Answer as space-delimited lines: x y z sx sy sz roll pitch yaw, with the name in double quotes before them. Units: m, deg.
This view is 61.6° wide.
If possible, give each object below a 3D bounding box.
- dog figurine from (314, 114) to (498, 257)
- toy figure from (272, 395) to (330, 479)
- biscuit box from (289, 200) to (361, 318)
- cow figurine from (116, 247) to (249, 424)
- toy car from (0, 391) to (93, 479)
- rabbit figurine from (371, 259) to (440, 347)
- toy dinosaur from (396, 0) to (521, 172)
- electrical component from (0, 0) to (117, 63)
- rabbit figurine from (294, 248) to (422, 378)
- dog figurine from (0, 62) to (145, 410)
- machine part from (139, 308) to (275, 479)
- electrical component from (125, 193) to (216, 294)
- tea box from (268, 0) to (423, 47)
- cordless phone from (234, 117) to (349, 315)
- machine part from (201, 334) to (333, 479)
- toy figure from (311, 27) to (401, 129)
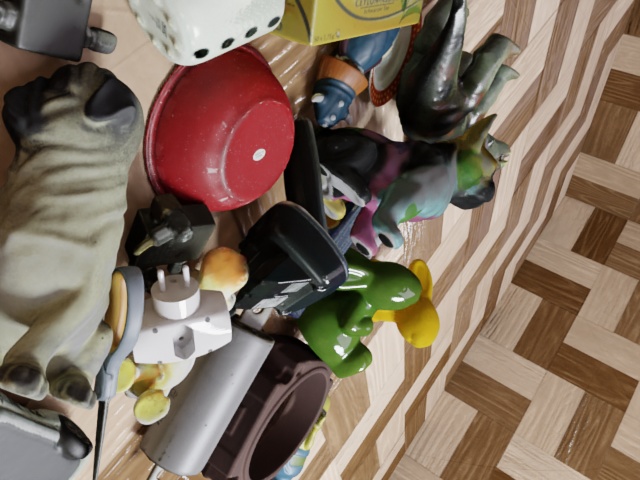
"dog figurine" 0.105 -0.090 0.625 0.219 0.191 0.108 -40 179 -21
"toy figure" -0.046 0.321 0.887 0.089 0.082 0.180 77 35 -84
"biscuit box" -0.001 -0.002 0.676 0.202 0.059 0.062 -53 154 -18
"cow figurine" -0.129 0.083 0.510 0.167 0.068 0.098 -53 -173 -15
"toy car" -0.243 0.151 0.395 0.073 0.056 0.201 -46 150 -16
"rabbit figurine" 0.125 0.111 0.890 0.162 0.173 0.121 -37 141 -33
"toy dinosaur" 0.164 -0.183 0.714 0.192 0.131 0.404 -60 153 9
"electrical component" -0.155 -0.139 0.308 0.094 0.021 0.063 -7 120 -59
"rabbit figurine" 0.053 0.078 0.756 0.170 0.159 0.121 -34 -164 15
"dog figurine" -0.166 0.000 0.356 0.172 0.121 0.190 -40 -153 65
"machine part" -0.125 0.167 0.599 0.243 0.079 0.079 -59 154 -2
"electrical component" -0.128 0.007 0.443 0.078 0.045 0.102 -2 144 -44
"tea box" 0.010 -0.216 0.449 0.169 0.098 0.068 -30 140 -44
"cordless phone" -0.038 -0.023 0.563 0.089 0.184 0.146 4 159 -23
"machine part" -0.072 0.239 0.754 0.201 0.087 0.201 -62 156 -1
"toy figure" 0.036 -0.189 0.566 0.154 0.064 0.058 -59 -168 4
